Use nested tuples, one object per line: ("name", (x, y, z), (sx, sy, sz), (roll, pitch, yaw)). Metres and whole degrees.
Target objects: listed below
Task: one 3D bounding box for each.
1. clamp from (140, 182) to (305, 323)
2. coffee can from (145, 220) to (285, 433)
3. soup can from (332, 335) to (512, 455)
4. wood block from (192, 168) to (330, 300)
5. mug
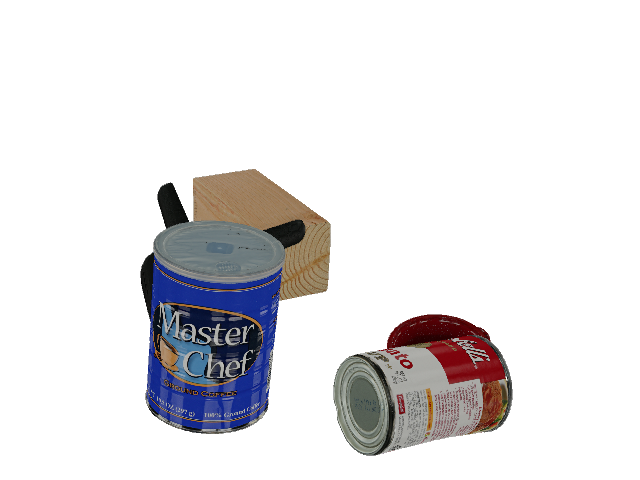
("clamp", (-0.128, 0.014, 1.070), (0.165, 0.036, 0.209), (19, 39, 15))
("coffee can", (-0.086, 0.068, 0.855), (0.103, 0.140, 0.103), (6, 24, -3))
("soup can", (0.068, 0.103, 0.717), (0.102, 0.068, 0.069), (-5, 3, -32))
("wood block", (-0.076, -0.010, 1.301), (0.090, 0.090, 0.206), (-10, 26, -26))
("mug", (0.117, 0.124, 1.004), (0.117, 0.081, 0.093), (-30, 43, -34))
